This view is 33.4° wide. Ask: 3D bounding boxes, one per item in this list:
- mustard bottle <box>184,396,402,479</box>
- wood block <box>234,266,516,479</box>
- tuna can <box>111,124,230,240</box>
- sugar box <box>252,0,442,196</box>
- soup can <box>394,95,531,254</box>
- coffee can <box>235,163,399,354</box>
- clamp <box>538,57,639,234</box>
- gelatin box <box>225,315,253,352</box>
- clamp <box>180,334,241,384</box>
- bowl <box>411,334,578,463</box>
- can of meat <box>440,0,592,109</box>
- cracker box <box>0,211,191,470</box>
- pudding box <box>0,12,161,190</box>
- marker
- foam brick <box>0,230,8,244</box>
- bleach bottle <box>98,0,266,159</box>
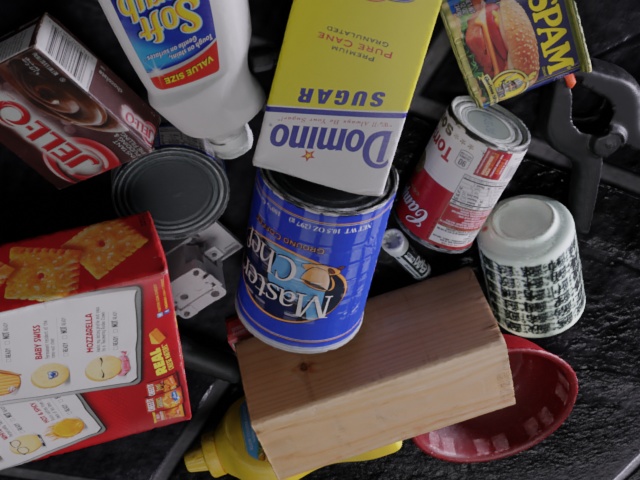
[{"bbox_3d":[-0.029,0.170,0.953,0.191,0.096,0.058,-18,135,3],"label":"mustard bottle"},{"bbox_3d":[0.045,0.109,0.878,0.206,0.091,0.090,-18,136,1],"label":"wood block"},{"bbox_3d":[-0.110,-0.043,0.783,0.086,0.034,0.086,-7,133,-8],"label":"tuna can"},{"bbox_3d":[0.021,-0.121,0.695,0.093,0.048,0.176,14,112,-2],"label":"sugar box"},{"bbox_3d":[0.107,-0.049,0.806,0.068,0.068,0.102,10,128,-22],"label":"soup can"},{"bbox_3d":[-0.005,0.001,0.801,0.102,0.103,0.140,0,131,-14],"label":"coffee can"},{"bbox_3d":[0.213,-0.075,0.828,0.120,0.039,0.171,-41,123,16],"label":"clamp"},{"bbox_3d":[-0.032,0.091,0.925,0.073,0.030,0.089,-22,133,6],"label":"gelatin box"},{"bbox_3d":[-0.182,0.084,0.879,0.165,0.036,0.210,-27,130,11],"label":"clamp"},{"bbox_3d":[0.154,0.138,0.995,0.162,0.055,0.162,-7,133,-8],"label":"bowl"},{"bbox_3d":[0.130,-0.148,0.731,0.084,0.057,0.102,-20,132,9],"label":"can of meat"},{"bbox_3d":[-0.206,0.079,0.744,0.213,0.072,0.164,-13,136,-11],"label":"cracker box"},{"bbox_3d":[-0.176,-0.088,0.707,0.090,0.039,0.113,-18,135,30],"label":"pudding box"},{"bbox_3d":[0.075,0.017,0.863,0.020,0.020,0.121,-27,155,11],"label":"marker"},{"bbox_3d":[-0.263,0.028,0.781,0.051,0.078,0.053,21,121,-29],"label":"foam brick"},{"bbox_3d":[-0.084,-0.151,0.667,0.103,0.068,0.251,-6,136,14],"label":"bleach bottle"}]
